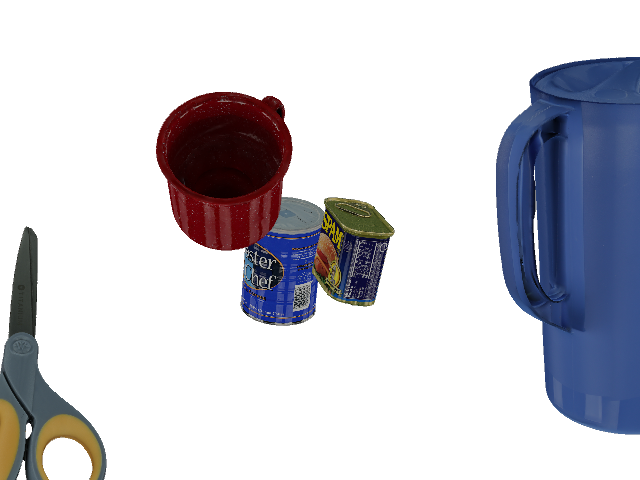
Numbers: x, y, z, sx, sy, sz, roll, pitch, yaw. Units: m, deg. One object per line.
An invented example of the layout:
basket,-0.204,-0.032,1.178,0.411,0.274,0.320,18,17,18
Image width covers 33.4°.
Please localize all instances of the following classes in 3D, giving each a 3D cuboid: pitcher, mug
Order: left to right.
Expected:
mug,-0.062,-0.054,0.768,0.093,0.117,0.081,27,-27,11
pitcher,0.198,0.005,0.715,0.149,0.243,0.145,2,21,15

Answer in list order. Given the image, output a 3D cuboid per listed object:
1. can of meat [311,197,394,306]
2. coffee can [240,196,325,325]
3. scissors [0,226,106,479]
can of meat,0.031,0.011,1.124,0.057,0.084,0.102,5,20,-18
coffee can,-0.050,0.026,1.406,0.103,0.140,0.103,5,26,-2
scissors,-0.155,0.075,0.613,0.096,0.201,0.016,17,-45,-6
